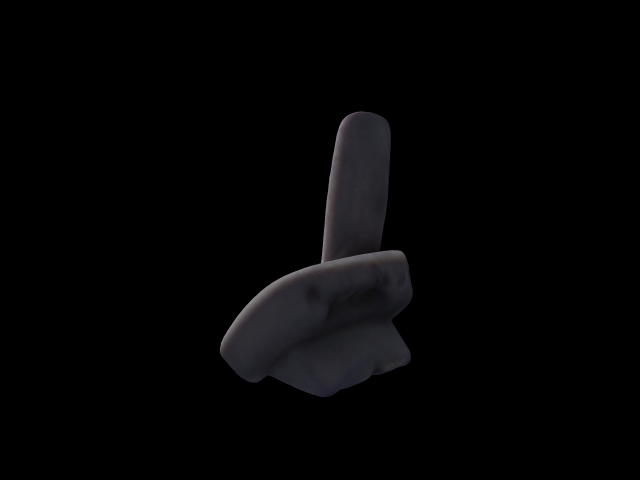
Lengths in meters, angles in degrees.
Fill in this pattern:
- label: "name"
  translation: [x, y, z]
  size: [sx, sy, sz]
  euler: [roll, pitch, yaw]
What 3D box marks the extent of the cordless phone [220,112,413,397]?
- label: "cordless phone"
  translation: [0.004, 0.001, 0.400]
  size: [0.093, 0.185, 0.148]
  euler: [3, 6, 34]
